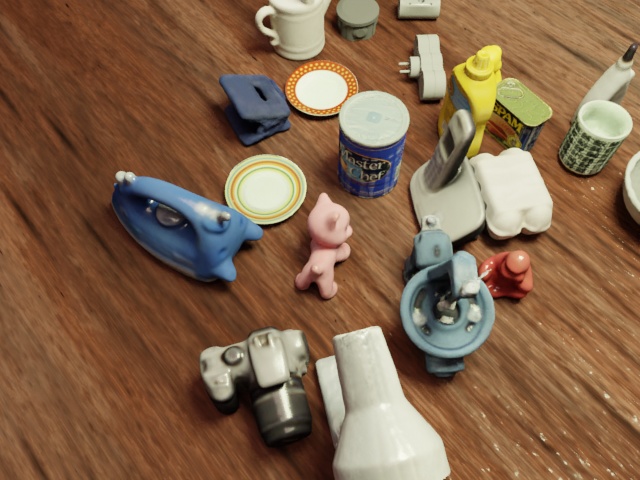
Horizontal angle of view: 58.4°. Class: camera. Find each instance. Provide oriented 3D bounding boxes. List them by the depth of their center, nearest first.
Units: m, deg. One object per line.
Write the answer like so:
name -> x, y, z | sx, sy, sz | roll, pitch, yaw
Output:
camera -> -0.073, 0.191, 0.728 | 0.143, 0.101, 0.136 | -15, 62, -8

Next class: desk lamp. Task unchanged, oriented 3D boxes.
desk lamp -> 0.056, 0.198, 0.660 | 0.118, 0.214, 0.203 | -13, 62, -6

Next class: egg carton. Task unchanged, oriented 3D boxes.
egg carton -> 0.292, -0.073, 0.888 | 0.107, 0.069, 0.150 | -11, 62, -6

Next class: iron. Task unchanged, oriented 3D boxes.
iron -> -0.219, -0.043, 0.833 | 0.258, 0.141, 0.119 | 23, 64, 12

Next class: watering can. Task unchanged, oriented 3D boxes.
watering can -> -0.038, -0.430, 1.013 | 0.100, 0.194, 0.173 | 30, 66, 16

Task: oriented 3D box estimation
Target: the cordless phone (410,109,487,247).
cordless phone -> 0.195, -0.085, 0.829 | 0.094, 0.185, 0.147 | -11, 62, -5

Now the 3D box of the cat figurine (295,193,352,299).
cat figurine -> 0.008, 0.003, 0.821 | 0.067, 0.118, 0.128 | 14, 62, 8

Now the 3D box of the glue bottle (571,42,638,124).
glue bottle -> 0.469, -0.249, 0.924 | 0.078, 0.173, 0.037 | -28, 65, -14

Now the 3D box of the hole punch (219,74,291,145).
hole punch -> -0.108, -0.234, 0.966 | 0.101, 0.091, 0.108 | -26, 64, -13

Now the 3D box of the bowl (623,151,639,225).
bowl -> 0.537, -0.061, 0.877 | 0.167, 0.075, 0.167 | 0, 61, 0

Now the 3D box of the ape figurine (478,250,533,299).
ape figurine -> 0.269, 0.044, 0.811 | 0.077, 0.092, 0.076 | 40, 69, 20

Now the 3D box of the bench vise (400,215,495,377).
bench vise -> 0.149, 0.052, 0.735 | 0.121, 0.220, 0.207 | -19, 63, -10

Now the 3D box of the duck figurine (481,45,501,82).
duck figurine -> 0.285, -0.294, 0.999 | 0.077, 0.086, 0.105 | 28, 65, 15
